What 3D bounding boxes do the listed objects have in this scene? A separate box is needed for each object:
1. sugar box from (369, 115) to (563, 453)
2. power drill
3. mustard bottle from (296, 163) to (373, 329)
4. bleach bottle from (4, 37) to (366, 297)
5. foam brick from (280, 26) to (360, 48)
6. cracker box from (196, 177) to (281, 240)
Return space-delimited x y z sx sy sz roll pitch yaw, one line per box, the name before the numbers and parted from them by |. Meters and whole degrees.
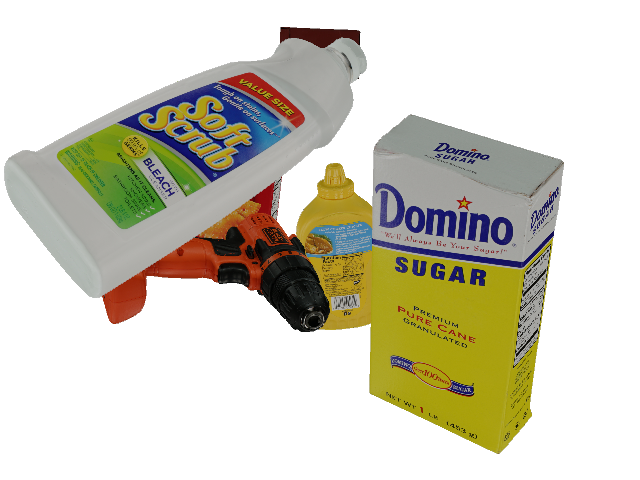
sugar box | 0.075 0.027 0.587 0.093 0.176 0.048 21 43 29
power drill | -0.098 0.032 0.947 0.187 0.057 0.184 -2 24 -20
mustard bottle | 0.021 0.005 1.211 0.096 0.192 0.058 -6 24 -4
bleach bottle | -0.073 -0.070 0.702 0.250 0.102 0.068 -36 -10 -25
foam brick | -0.001 -0.198 1.127 0.078 0.051 0.053 0 12 -11
cracker box | -0.146 -0.069 1.590 0.164 0.214 0.072 10 19 7
